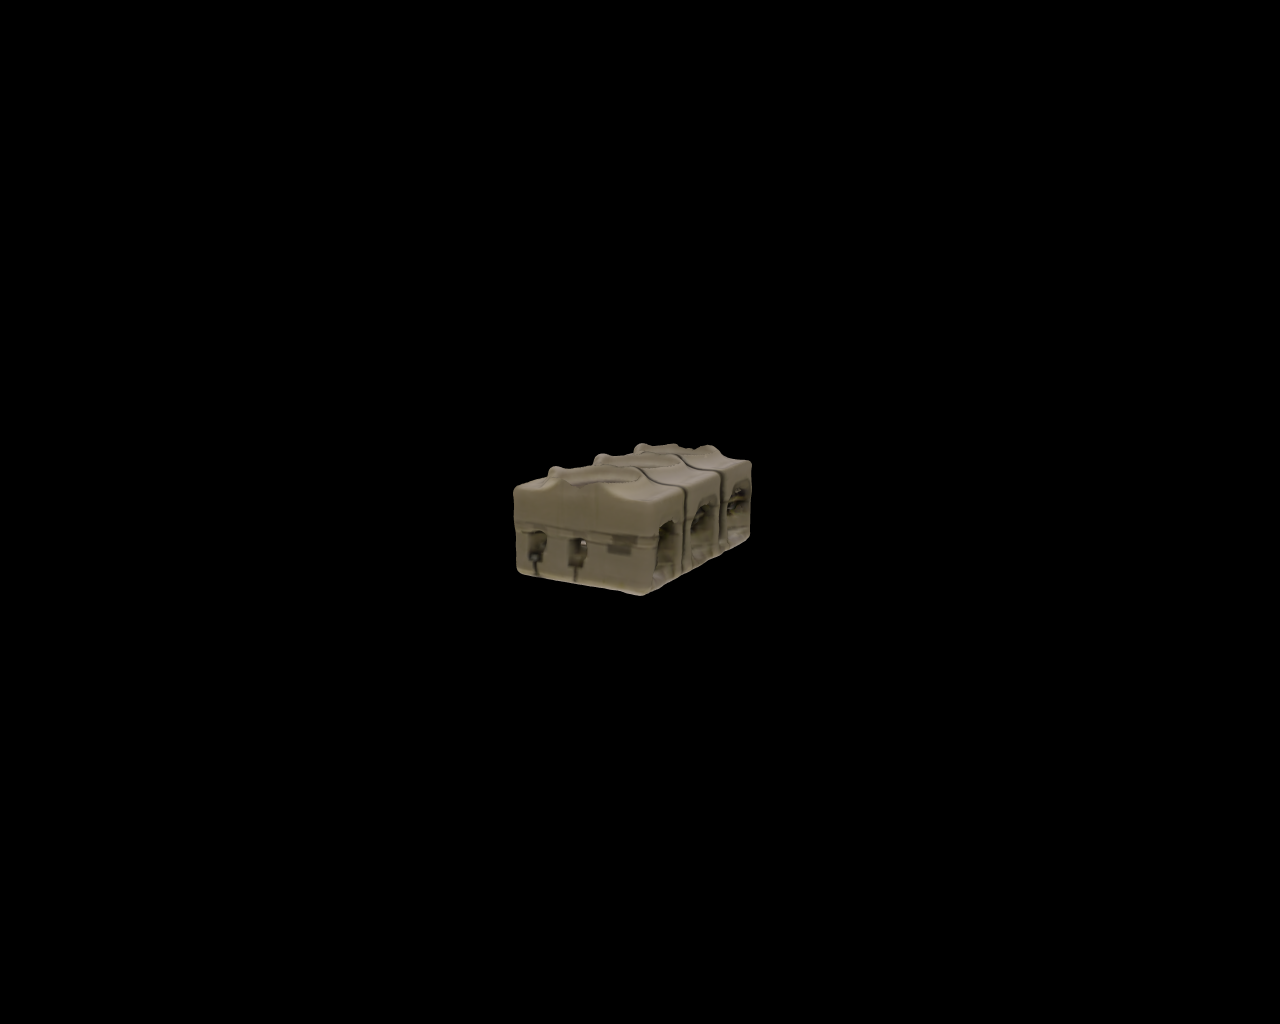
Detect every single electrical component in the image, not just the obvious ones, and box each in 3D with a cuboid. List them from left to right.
[{"bbox_3d":[0.001,-0.003,0.650,0.089,0.061,0.150,6,13,27],"label":"electrical component"}]
